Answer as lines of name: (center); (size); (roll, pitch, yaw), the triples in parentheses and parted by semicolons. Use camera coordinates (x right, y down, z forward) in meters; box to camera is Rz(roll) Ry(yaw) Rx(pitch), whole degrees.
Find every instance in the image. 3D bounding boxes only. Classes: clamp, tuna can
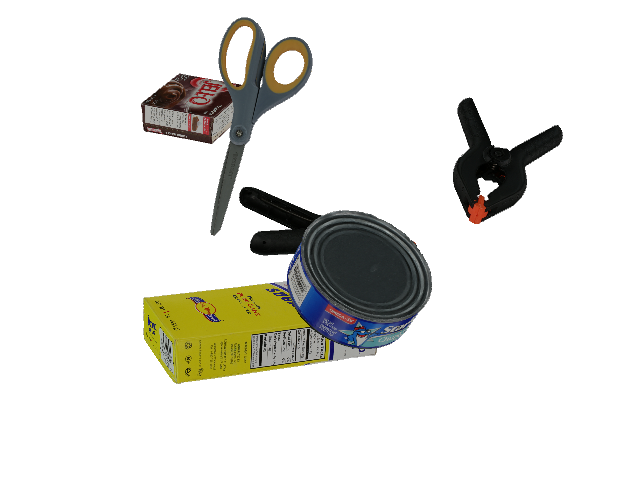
clamp: (0.007, -0.002, 1.200); (0.210, 0.036, 0.164); (15, 20, -7)
clamp: (0.182, -0.091, 1.163); (0.120, 0.039, 0.171); (22, 49, 19)
tuna can: (0.023, 0.024, 0.659); (0.086, 0.086, 0.034); (0, -40, -27)

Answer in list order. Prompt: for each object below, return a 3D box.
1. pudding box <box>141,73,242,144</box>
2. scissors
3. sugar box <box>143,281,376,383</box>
pudding box: (-0.145, -0.155, 1.244); (0.090, 0.039, 0.113); (11, 32, 13)
scissors: (-0.055, -0.106, 0.985); (0.096, 0.202, 0.016); (-1, -2, 6)
sugar box: (-0.050, 0.071, 0.886); (0.176, 0.048, 0.093); (-9, 23, -23)
